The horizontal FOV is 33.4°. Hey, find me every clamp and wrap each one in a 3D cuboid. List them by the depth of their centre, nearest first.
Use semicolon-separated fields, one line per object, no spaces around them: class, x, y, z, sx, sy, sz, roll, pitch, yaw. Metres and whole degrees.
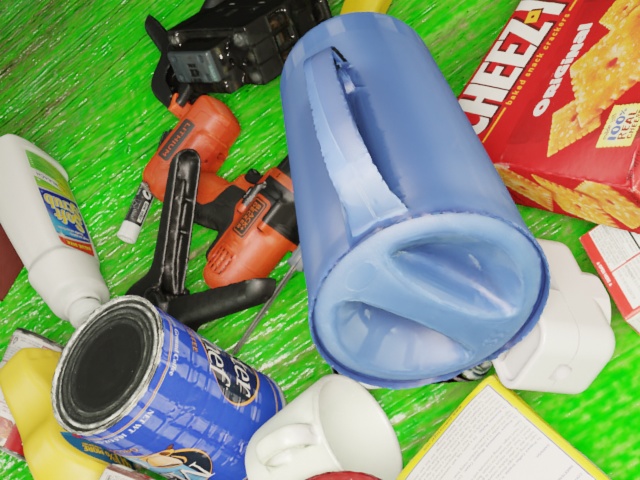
clamp;-0.113;0.054;0.843;0.165;0.036;0.210;49;120;42
clamp;-0.128;-0.196;1.081;0.120;0.039;0.171;-33;48;27

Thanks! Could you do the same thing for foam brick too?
foam brick;-0.341;0.014;1.108;0.053;0.051;0.078;16;73;47

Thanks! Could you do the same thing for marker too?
marker;-0.162;-0.053;1.023;0.020;0.020;0.121;1;62;42

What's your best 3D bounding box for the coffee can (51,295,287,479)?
coffee can;-0.104;0.115;0.761;0.103;0.140;0.103;-23;48;28

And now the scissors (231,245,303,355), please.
scissors;-0.006;0.001;0.840;0.202;0.016;0.096;-55;-2;28

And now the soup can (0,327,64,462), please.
soup can;-0.262;0.136;0.939;0.069;0.068;0.102;8;67;44

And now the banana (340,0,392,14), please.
banana;0.044;-0.180;0.918;0.070;0.037;0.197;-4;59;40

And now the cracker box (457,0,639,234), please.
cracker box;0.184;-0.097;0.680;0.164;0.072;0.214;-56;29;-6

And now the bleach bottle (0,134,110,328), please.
bleach bottle;-0.254;0.002;1.020;0.068;0.102;0.251;-42;49;5

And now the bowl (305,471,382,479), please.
bowl;0.025;0.219;0.624;0.162;0.055;0.162;-14;66;34

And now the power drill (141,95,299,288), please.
power drill;-0.063;-0.058;0.909;0.184;0.057;0.188;-51;42;0

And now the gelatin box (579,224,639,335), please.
gelatin box;0.212;0.005;0.645;0.089;0.030;0.073;-37;42;18

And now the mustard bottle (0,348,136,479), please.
mustard bottle;-0.188;0.167;0.831;0.058;0.096;0.192;-45;42;5

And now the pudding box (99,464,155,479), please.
pudding box;-0.093;0.196;0.732;0.114;0.090;0.039;9;66;45

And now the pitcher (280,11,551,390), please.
pitcher;0.038;-0.045;0.651;0.243;0.144;0.149;-104;27;-48

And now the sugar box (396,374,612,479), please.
sugar box;0.128;0.163;0.596;0.093;0.048;0.176;-49;45;2
